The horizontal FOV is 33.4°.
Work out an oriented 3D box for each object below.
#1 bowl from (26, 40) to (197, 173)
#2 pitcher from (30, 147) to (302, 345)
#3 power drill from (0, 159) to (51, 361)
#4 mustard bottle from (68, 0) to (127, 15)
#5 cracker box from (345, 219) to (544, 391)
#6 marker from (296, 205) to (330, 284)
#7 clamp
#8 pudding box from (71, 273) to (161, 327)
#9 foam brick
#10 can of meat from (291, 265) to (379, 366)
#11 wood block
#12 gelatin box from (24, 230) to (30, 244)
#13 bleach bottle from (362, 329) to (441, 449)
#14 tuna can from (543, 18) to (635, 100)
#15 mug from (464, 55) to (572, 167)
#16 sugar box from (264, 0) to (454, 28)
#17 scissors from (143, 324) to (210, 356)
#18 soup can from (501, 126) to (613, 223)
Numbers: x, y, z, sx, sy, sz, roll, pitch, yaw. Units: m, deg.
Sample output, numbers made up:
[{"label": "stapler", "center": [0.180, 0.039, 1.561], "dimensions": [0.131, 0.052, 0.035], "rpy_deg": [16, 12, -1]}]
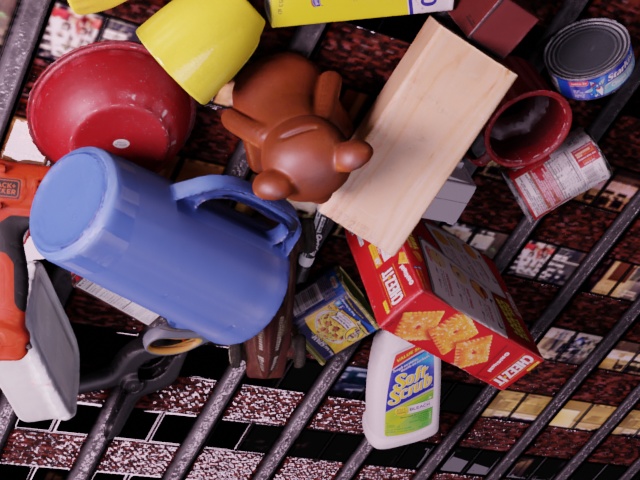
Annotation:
[{"label": "bowl", "center": [-0.191, -0.104, 1.000], "dimensions": [0.162, 0.055, 0.162], "rpy_deg": [-10, 133, -11]}, {"label": "pitcher", "center": [-0.140, -0.001, 1.000], "dimensions": [0.242, 0.145, 0.149], "rpy_deg": [30, 76, -49]}, {"label": "power drill", "center": [-0.326, 0.014, 0.971], "dimensions": [0.184, 0.057, 0.188], "rpy_deg": [5, 97, -22]}, {"label": "mustard bottle", "center": [-0.125, -0.254, 0.883], "dimensions": [0.191, 0.058, 0.096], "rpy_deg": [-16, 135, -5]}, {"label": "cracker box", "center": [0.134, 0.059, 1.184], "dimensions": [0.213, 0.164, 0.072], "rpy_deg": [30, 118, -37]}, {"label": "marker", "center": [-0.008, 0.001, 1.184], "dimensions": [0.020, 0.020, 0.121], "rpy_deg": [4, 129, -22]}, {"label": "clamp", "center": [-0.230, 0.157, 1.236], "dimensions": [0.171, 0.039, 0.120], "rpy_deg": [-43, 135, 12]}, {"label": "pudding box", "center": [-0.195, 0.034, 1.137], "dimensions": [0.090, 0.039, 0.113], "rpy_deg": [-39, 130, 18]}, {"label": "foam brick", "center": [0.157, -0.218, 1.001], "dimensions": [0.051, 0.078, 0.053], "rpy_deg": [21, 122, -36]}, {"label": "can of meat", "center": [0.011, 0.087, 1.243], "dimensions": [0.084, 0.057, 0.102], "rpy_deg": [-31, 133, 8]}, {"label": "wood block", "center": [0.090, -0.101, 1.029], "dimensions": [0.090, 0.091, 0.206], "rpy_deg": [31, 105, -8]}, {"label": "gelatin box", "center": [-0.317, -0.038, 1.034], "dimensions": [0.089, 0.030, 0.073], "rpy_deg": [12, 125, -27]}, {"label": "bleach bottle", "center": [0.100, 0.152, 1.331], "dimensions": [0.102, 0.068, 0.251], "rpy_deg": [-12, 131, -8]}, {"label": "tuna can", "center": [0.270, -0.181, 1.068], "dimensions": [0.086, 0.086, 0.033], "rpy_deg": [-27, 135, 6]}, {"label": "mug", "center": [0.190, -0.127, 1.092], "dimensions": [0.093, 0.081, 0.117], "rpy_deg": [22, 120, -34]}, {"label": "sugar box", "center": [0.038, -0.246, 0.956], "dimensions": [0.176, 0.048, 0.093], "rpy_deg": [-7, 133, -11]}, {"label": "scissors", "center": [-0.103, 0.092, 1.210], "dimensions": [0.201, 0.016, 0.096], "rpy_deg": [-7, 139, -30]}, {"label": "soup can", "center": [0.260, -0.072, 1.175], "dimensions": [0.102, 0.068, 0.068], "rpy_deg": [-30, 134, 8]}]
